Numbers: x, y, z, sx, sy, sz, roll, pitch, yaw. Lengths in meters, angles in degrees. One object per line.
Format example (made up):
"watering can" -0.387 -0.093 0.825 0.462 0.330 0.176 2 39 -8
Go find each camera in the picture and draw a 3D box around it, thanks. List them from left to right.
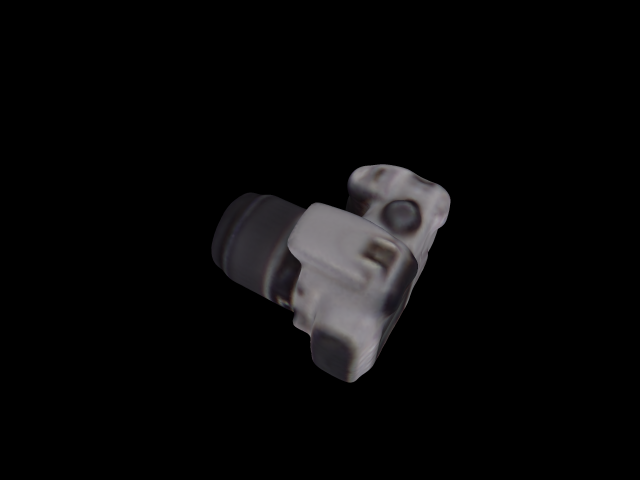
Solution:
"camera" 0.004 0.001 0.400 0.136 0.101 0.143 25 63 14
